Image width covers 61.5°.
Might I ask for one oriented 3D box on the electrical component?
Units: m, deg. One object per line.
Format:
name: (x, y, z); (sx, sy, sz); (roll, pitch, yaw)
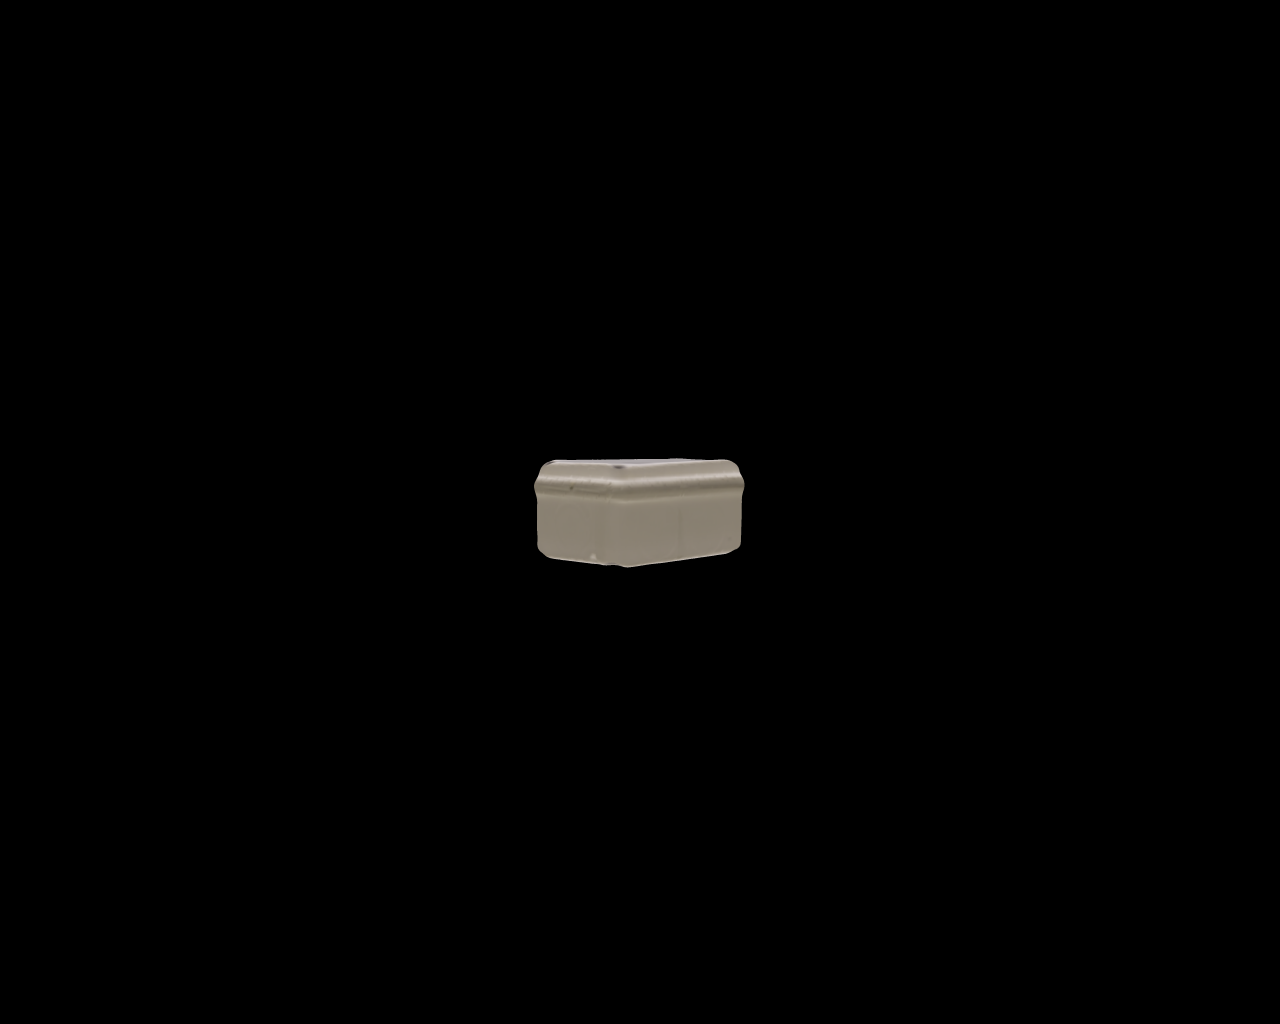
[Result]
electrical component: (0.001, -0.003, 0.650); (0.113, 0.057, 0.078); (-4, 6, -43)
